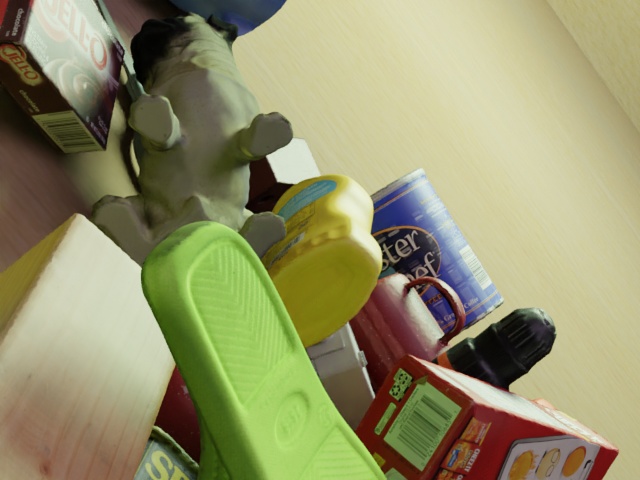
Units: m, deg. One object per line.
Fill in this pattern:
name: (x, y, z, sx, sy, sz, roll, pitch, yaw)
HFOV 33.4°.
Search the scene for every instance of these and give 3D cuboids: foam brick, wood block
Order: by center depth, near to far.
wood block: (-0.142, 0.092, 0.503, 0.090, 0.091, 0.206, 46, 28, -21)
foam brick: (-0.042, -0.053, 0.879, 0.078, 0.053, 0.051, 2, 59, -58)

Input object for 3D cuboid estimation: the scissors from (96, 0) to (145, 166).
scissors: (-0.126, -0.108, 0.838, 0.096, 0.016, 0.202, 20, 45, -51)

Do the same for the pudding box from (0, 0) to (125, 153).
pudding box: (-0.171, -0.123, 0.692, 0.113, 0.039, 0.090, 63, 26, -55)

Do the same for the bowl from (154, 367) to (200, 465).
bowl: (-0.060, 0.108, 0.664, 0.162, 0.055, 0.162, 39, 31, -30)

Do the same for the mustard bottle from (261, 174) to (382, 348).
mustard bottle: (-0.005, 0.001, 0.754, 0.058, 0.096, 0.191, 42, 16, -16)

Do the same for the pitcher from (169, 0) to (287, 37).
pitcher: (-0.132, -0.294, 0.912, 0.242, 0.145, 0.149, 33, 13, -35)

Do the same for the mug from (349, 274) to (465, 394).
mug: (0.062, 0.074, 0.847, 0.093, 0.117, 0.081, -10, 64, -58)

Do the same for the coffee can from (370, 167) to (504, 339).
coffee can: (0.084, 0.021, 0.954, 0.140, 0.103, 0.102, 58, 26, 3)

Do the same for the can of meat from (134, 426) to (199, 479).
can of meat: (-0.090, 0.161, 0.554, 0.102, 0.058, 0.083, 49, 29, -15)

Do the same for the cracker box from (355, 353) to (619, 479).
cracker box: (0.092, 0.178, 0.719, 0.072, 0.164, 0.213, 35, 7, 42)

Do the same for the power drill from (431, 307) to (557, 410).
power drill: (0.128, 0.136, 0.830, 0.187, 0.184, 0.057, 37, 20, -49)
